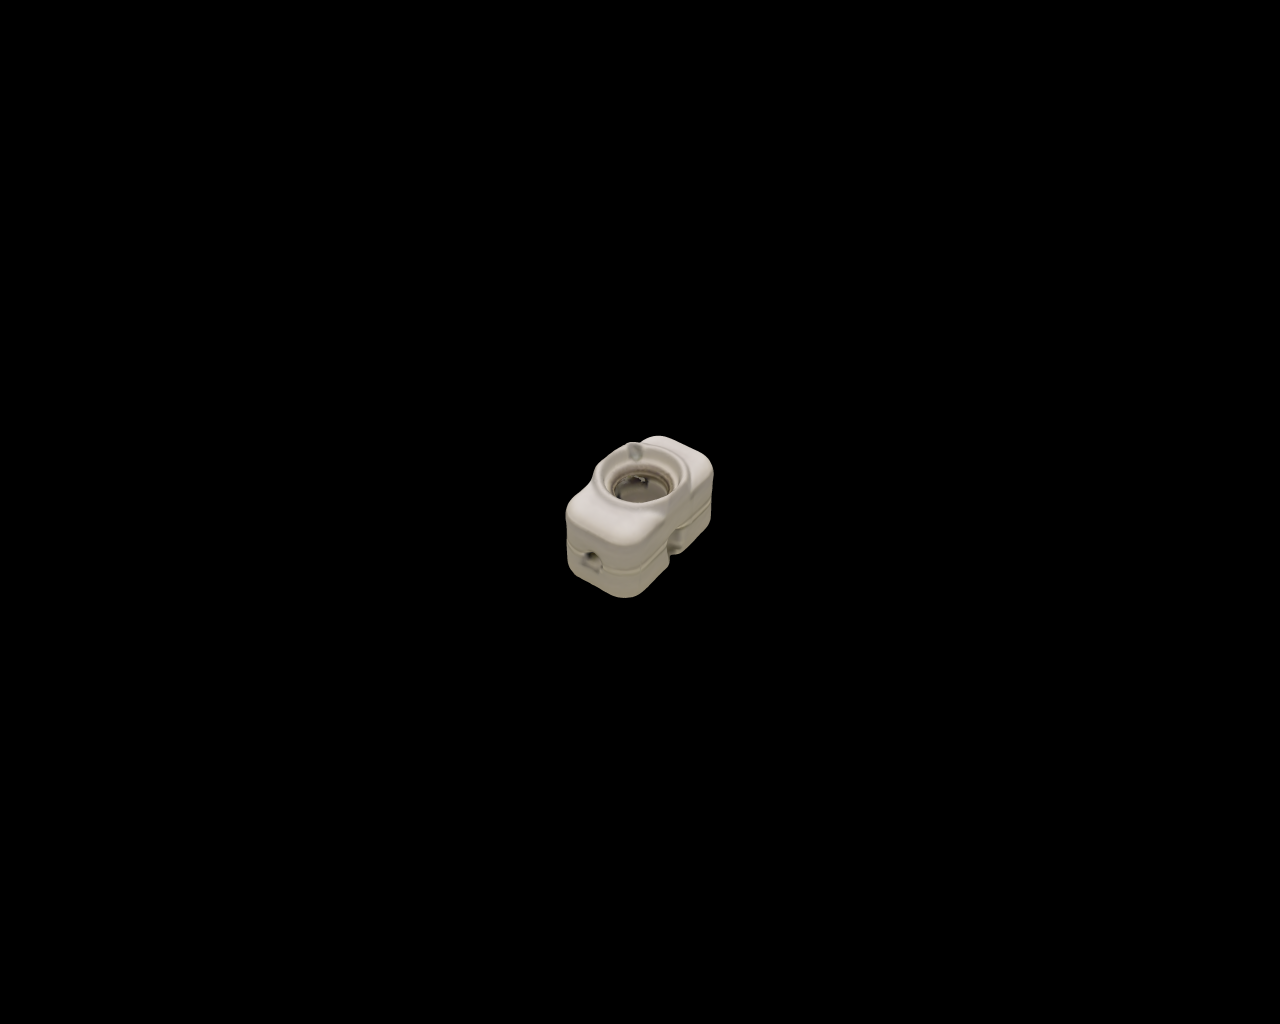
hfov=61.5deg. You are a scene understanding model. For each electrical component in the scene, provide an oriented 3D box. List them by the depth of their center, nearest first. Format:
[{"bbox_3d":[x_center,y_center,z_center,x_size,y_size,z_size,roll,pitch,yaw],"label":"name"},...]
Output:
[{"bbox_3d":[0.001,-0.003,0.650,0.054,0.059,0.095,27,50,26],"label":"electrical component"}]
